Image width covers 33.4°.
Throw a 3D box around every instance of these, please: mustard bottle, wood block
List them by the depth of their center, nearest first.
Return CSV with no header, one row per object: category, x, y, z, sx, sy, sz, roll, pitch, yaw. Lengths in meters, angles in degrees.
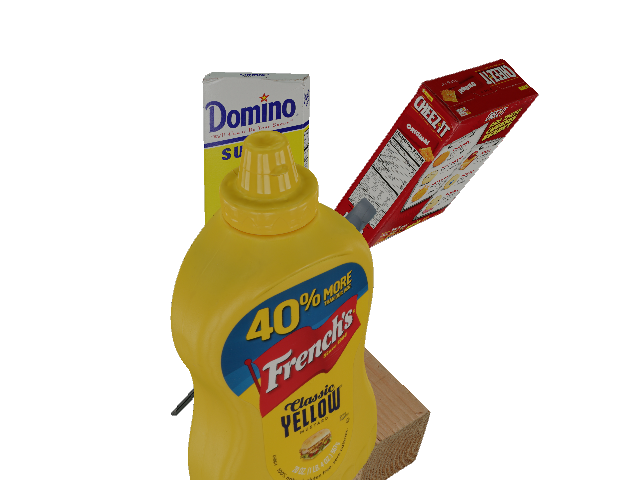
mustard bottle,-0.019,0.038,0.478,0.096,0.192,0.058,-23,39,-28
wood block,0.010,0.160,1.144,0.090,0.090,0.206,-25,52,-32

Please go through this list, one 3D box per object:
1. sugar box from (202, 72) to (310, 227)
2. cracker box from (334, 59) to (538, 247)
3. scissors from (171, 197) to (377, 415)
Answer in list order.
sugar box,-0.057,-0.061,0.962,0.093,0.176,0.048,2,17,7
cracker box,0.129,-0.101,1.227,0.163,0.072,0.214,-24,-24,-45
scissors,-0.032,0.047,0.716,0.016,0.201,0.096,43,-6,-1
